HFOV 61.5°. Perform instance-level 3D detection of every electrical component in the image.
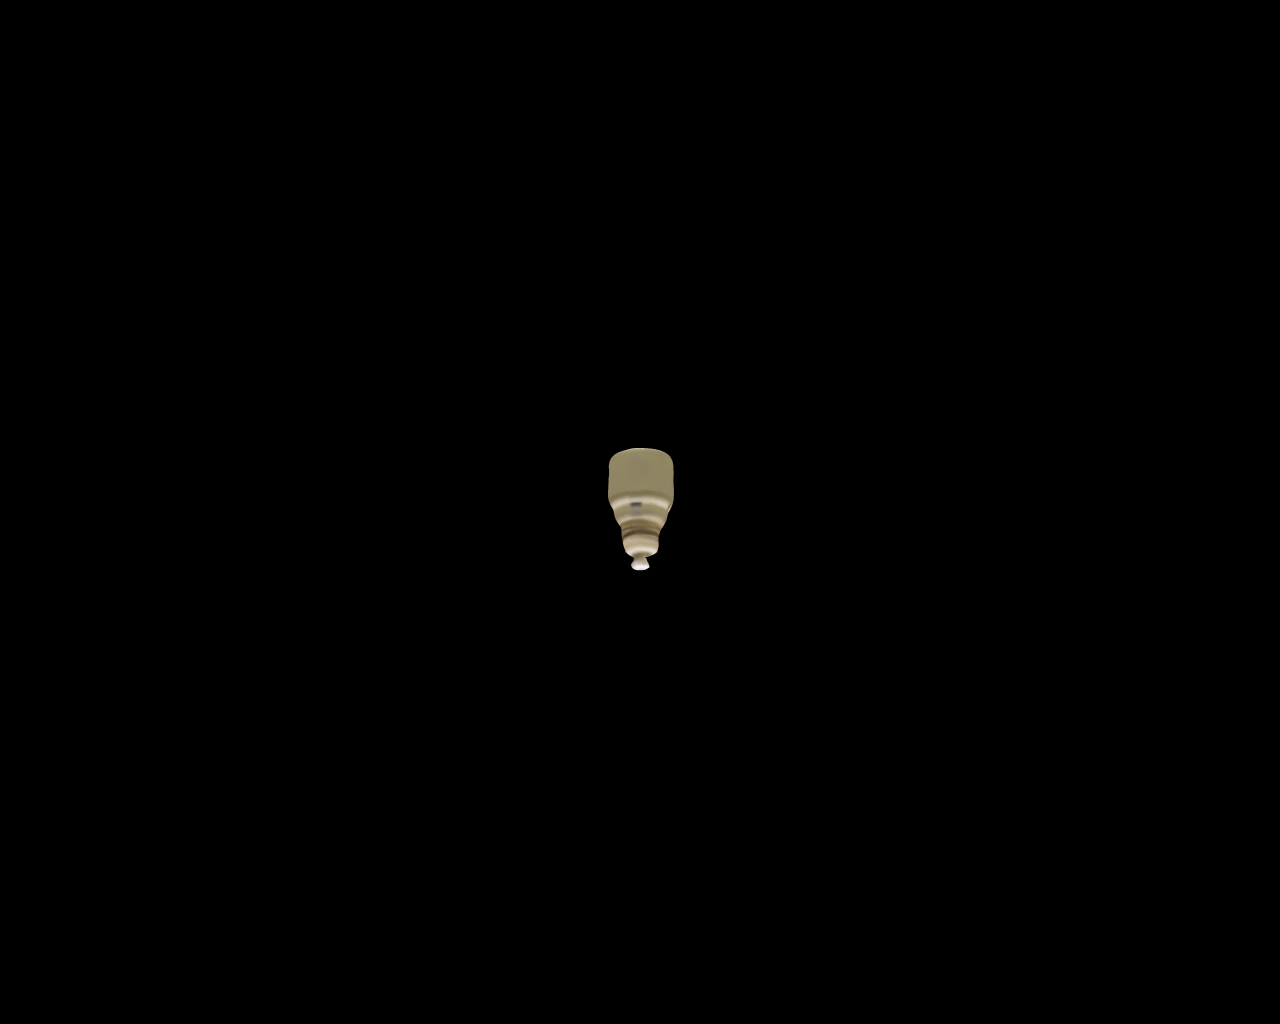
[{"bbox_3d":[0.001,-0.003,0.650,0.040,0.078,0.040,0,-19,0],"label":"electrical component"}]
